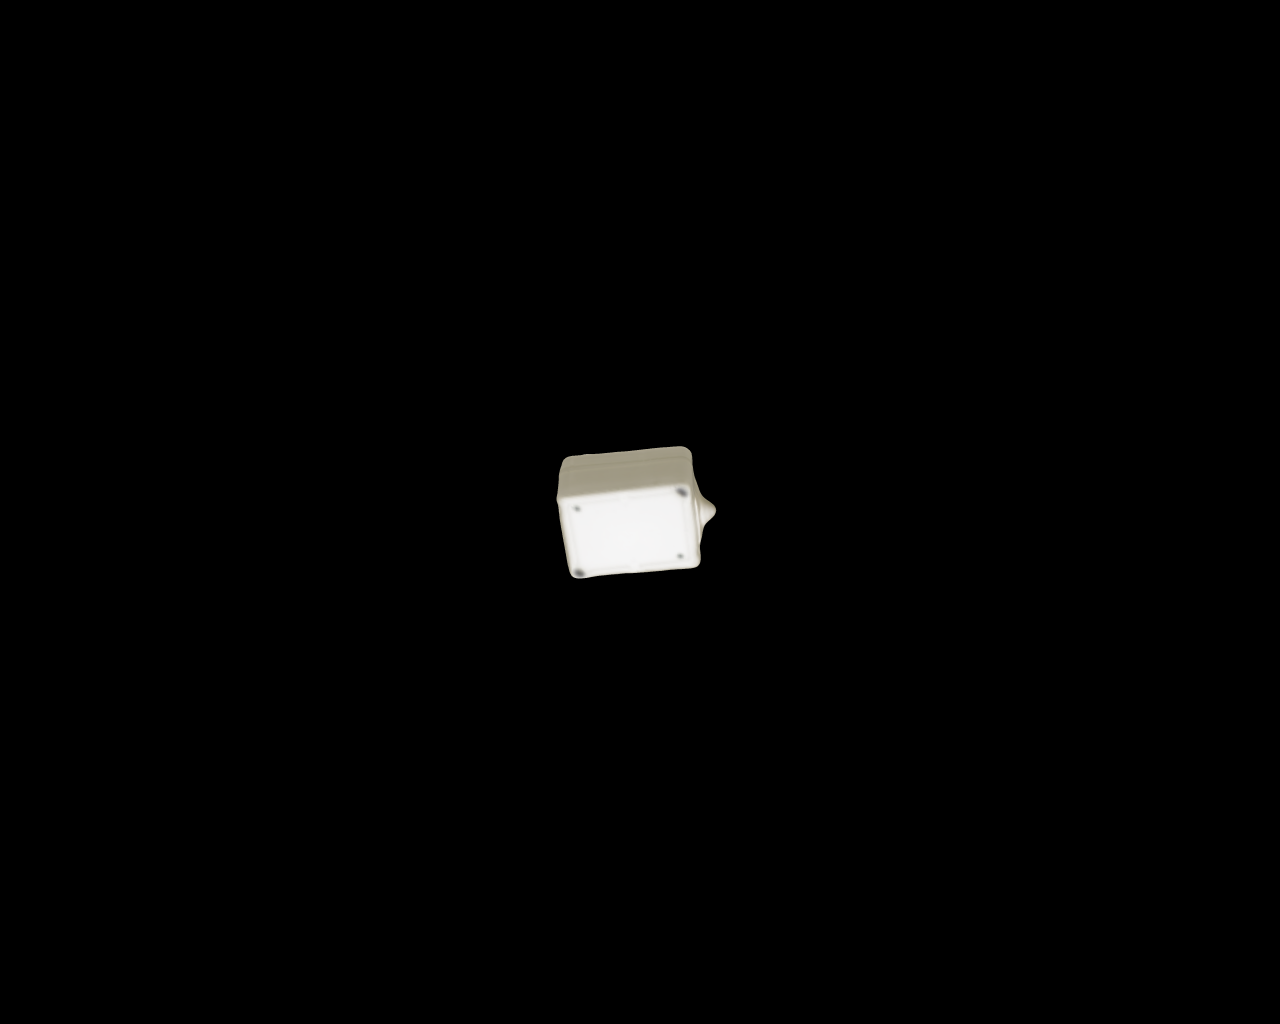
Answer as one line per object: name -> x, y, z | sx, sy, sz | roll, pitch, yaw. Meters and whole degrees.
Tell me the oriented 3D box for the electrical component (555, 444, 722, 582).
electrical component -> 0.001, -0.003, 0.650 | 0.096, 0.061, 0.061 | -5, 31, 3
